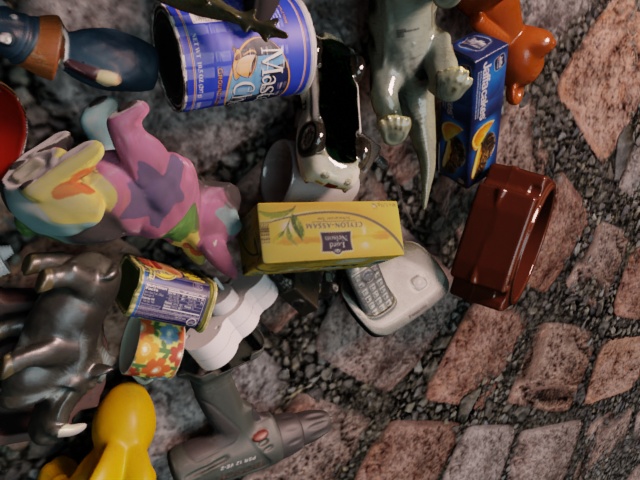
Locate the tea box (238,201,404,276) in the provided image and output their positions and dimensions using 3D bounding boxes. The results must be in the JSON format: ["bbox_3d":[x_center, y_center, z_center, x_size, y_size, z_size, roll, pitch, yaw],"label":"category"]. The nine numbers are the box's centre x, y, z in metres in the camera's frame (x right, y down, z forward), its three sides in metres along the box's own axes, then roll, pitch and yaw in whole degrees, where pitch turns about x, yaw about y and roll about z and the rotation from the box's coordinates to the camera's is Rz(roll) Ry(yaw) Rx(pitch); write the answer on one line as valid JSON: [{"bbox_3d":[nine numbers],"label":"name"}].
[{"bbox_3d":[-0.001,-0.002,0.623,0.169,0.098,0.068,-1,78,-23],"label":"tea box"}]

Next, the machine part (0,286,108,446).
[{"bbox_3d":[-0.311,0.127,0.555,0.179,0.056,0.179,-10,110,-29],"label":"machine part"}]

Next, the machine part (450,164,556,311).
[{"bbox_3d":[0.274,-0.003,0.790,0.201,0.087,0.201,-1,107,-61],"label":"machine part"}]

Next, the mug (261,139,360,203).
[{"bbox_3d":[-0.012,-0.062,0.656,0.107,0.081,0.109,5,130,-30],"label":"mug"}]

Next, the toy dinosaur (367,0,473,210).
[{"bbox_3d":[0.105,-0.249,0.629,0.131,0.192,0.404,2,129,5],"label":"toy dinosaur"}]

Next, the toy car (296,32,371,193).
[{"bbox_3d":[0.011,-0.150,0.610,0.073,0.056,0.202,11,64,-28],"label":"toy car"}]

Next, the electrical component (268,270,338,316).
[{"bbox_3d":[-0.021,0.048,0.695,0.045,0.078,0.102,-28,121,22],"label":"electrical component"}]

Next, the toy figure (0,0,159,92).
[{"bbox_3d":[-0.229,-0.173,0.496,0.154,0.064,0.057,4,115,-33],"label":"toy figure"}]

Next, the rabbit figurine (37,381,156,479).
[{"bbox_3d":[-0.233,0.245,0.588,0.122,0.162,0.173,19,90,-23],"label":"rabbit figurine"}]

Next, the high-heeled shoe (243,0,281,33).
[{"bbox_3d":[0.015,-0.303,0.503,0.145,0.086,0.248,10,101,-24],"label":"high-heeled shoe"}]

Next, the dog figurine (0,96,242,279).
[{"bbox_3d":[-0.176,-0.025,0.548,0.191,0.109,0.219,-51,129,-26],"label":"dog figurine"}]

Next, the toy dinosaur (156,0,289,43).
[{"bbox_3d":[-0.240,-0.264,0.379,0.471,0.199,0.105,19,99,-32],"label":"toy dinosaur"}]

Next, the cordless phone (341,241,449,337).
[{"bbox_3d":[0.086,0.026,0.744,0.146,0.089,0.184,-31,112,-18],"label":"cordless phone"}]

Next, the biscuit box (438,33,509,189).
[{"bbox_3d":[0.202,-0.168,0.721,0.063,0.059,0.202,-31,138,-19],"label":"biscuit box"}]

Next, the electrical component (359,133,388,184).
[{"bbox_3d":[0.048,-0.106,0.709,0.094,0.021,0.063,27,92,-35],"label":"electrical component"}]

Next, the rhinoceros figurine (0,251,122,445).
[{"bbox_3d":[-0.249,0.100,0.514,0.112,0.073,0.190,15,94,-45],"label":"rhinoceros figurine"}]

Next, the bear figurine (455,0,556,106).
[{"bbox_3d":[0.264,-0.286,0.713,0.195,0.132,0.120,44,60,-27],"label":"bear figurine"}]

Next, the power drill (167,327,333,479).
[{"bbox_3d":[-0.095,0.215,0.706,0.232,0.086,0.207,-18,123,-22],"label":"power drill"}]
